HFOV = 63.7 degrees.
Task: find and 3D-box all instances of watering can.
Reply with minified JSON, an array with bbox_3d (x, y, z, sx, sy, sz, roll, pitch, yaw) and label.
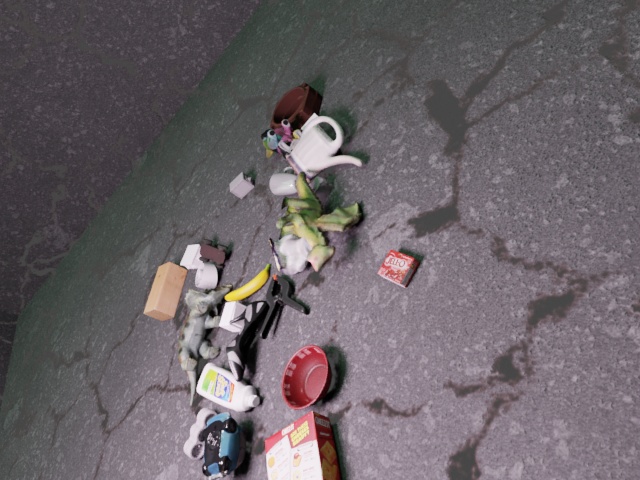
[{"bbox_3d":[0.004,-0.286,1.733,0.103,0.222,0.355,30,20,-41],"label":"watering can"}]

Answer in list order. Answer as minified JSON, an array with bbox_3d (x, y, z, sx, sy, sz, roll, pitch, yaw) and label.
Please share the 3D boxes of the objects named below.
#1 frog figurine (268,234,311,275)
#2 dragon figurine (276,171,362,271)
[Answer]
[{"bbox_3d":[-0.064,0.033,1.579,0.160,0.120,0.140,-16,37,-7],"label":"frog figurine"},{"bbox_3d":[0.005,-0.077,1.532,0.243,0.420,0.119,6,-44,10],"label":"dragon figurine"}]
